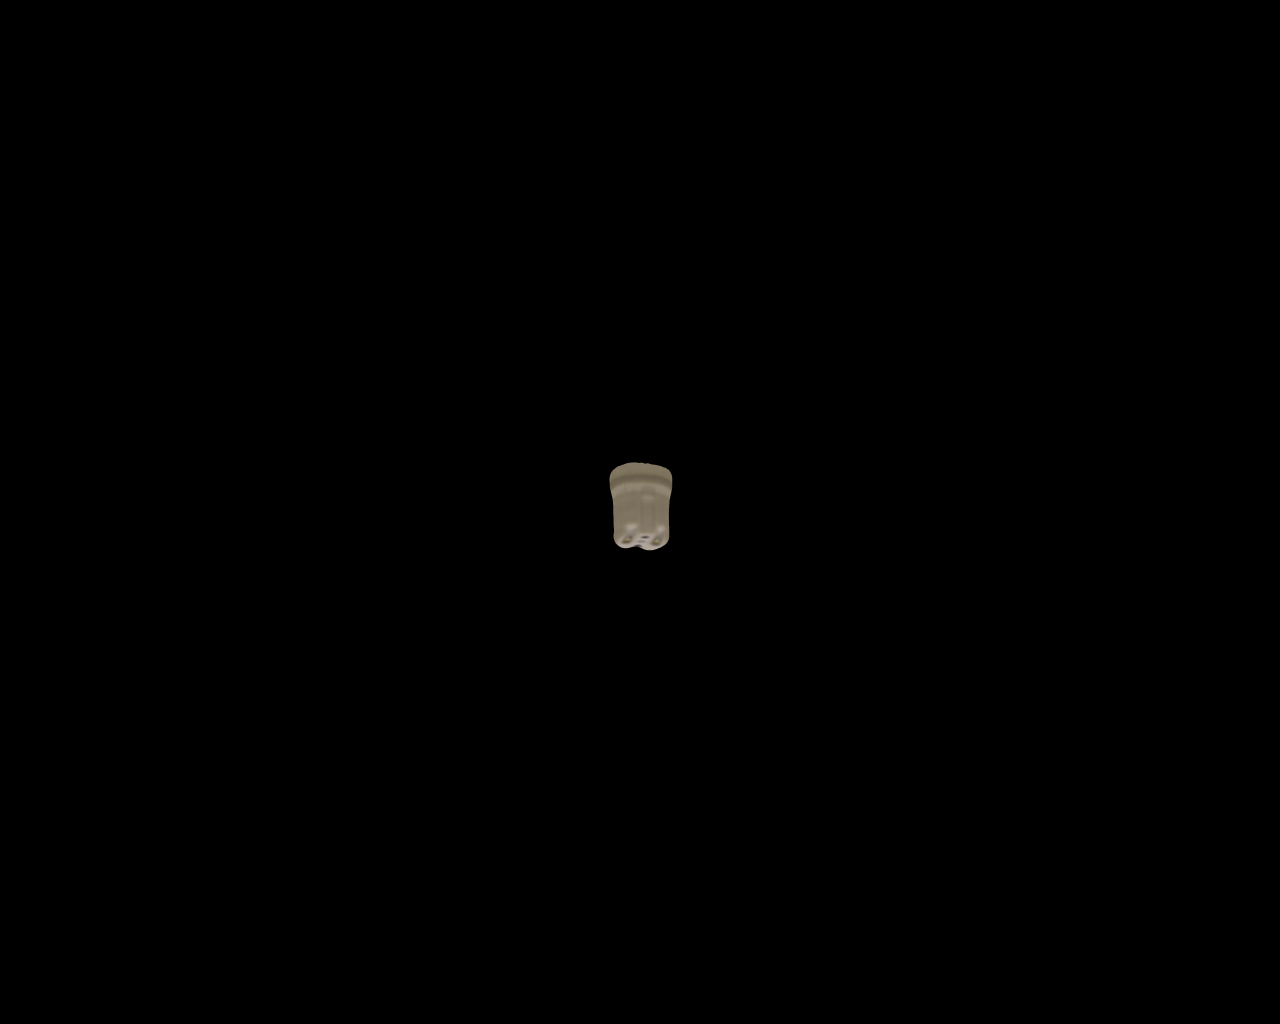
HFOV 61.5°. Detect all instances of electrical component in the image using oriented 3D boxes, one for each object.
[{"bbox_3d":[0.001,-0.003,0.650,0.040,0.046,0.040,0,-19,0],"label":"electrical component"}]
